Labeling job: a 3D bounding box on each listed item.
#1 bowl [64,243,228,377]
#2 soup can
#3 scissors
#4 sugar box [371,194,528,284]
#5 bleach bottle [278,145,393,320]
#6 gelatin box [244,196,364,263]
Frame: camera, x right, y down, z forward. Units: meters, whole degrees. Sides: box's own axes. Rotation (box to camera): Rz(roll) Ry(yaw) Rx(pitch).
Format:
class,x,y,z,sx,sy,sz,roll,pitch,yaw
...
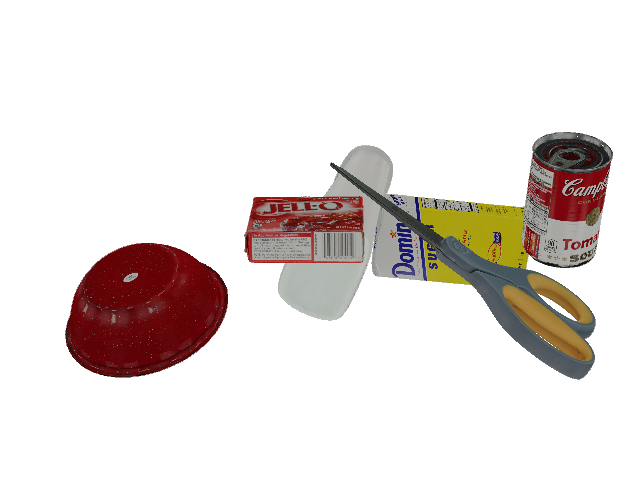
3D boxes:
class,x,y,z,sx,sy,sz,roll,pitch,yaw
bowl,-0.172,0.052,1.010,0.162,0.055,0.162,-8,40,7
soup can,0.216,-0.035,0.944,0.068,0.102,0.068,0,33,0
scissors,0.099,0.010,0.679,0.202,0.016,0.096,45,30,22
sugar box,0.151,0.002,1.235,0.176,0.093,0.048,4,23,-3
bleach bottle,0.027,-0.025,1.035,0.068,0.103,0.250,24,26,1
gelatin box,-0.011,-0.010,0.820,0.089,0.030,0.073,0,22,2
